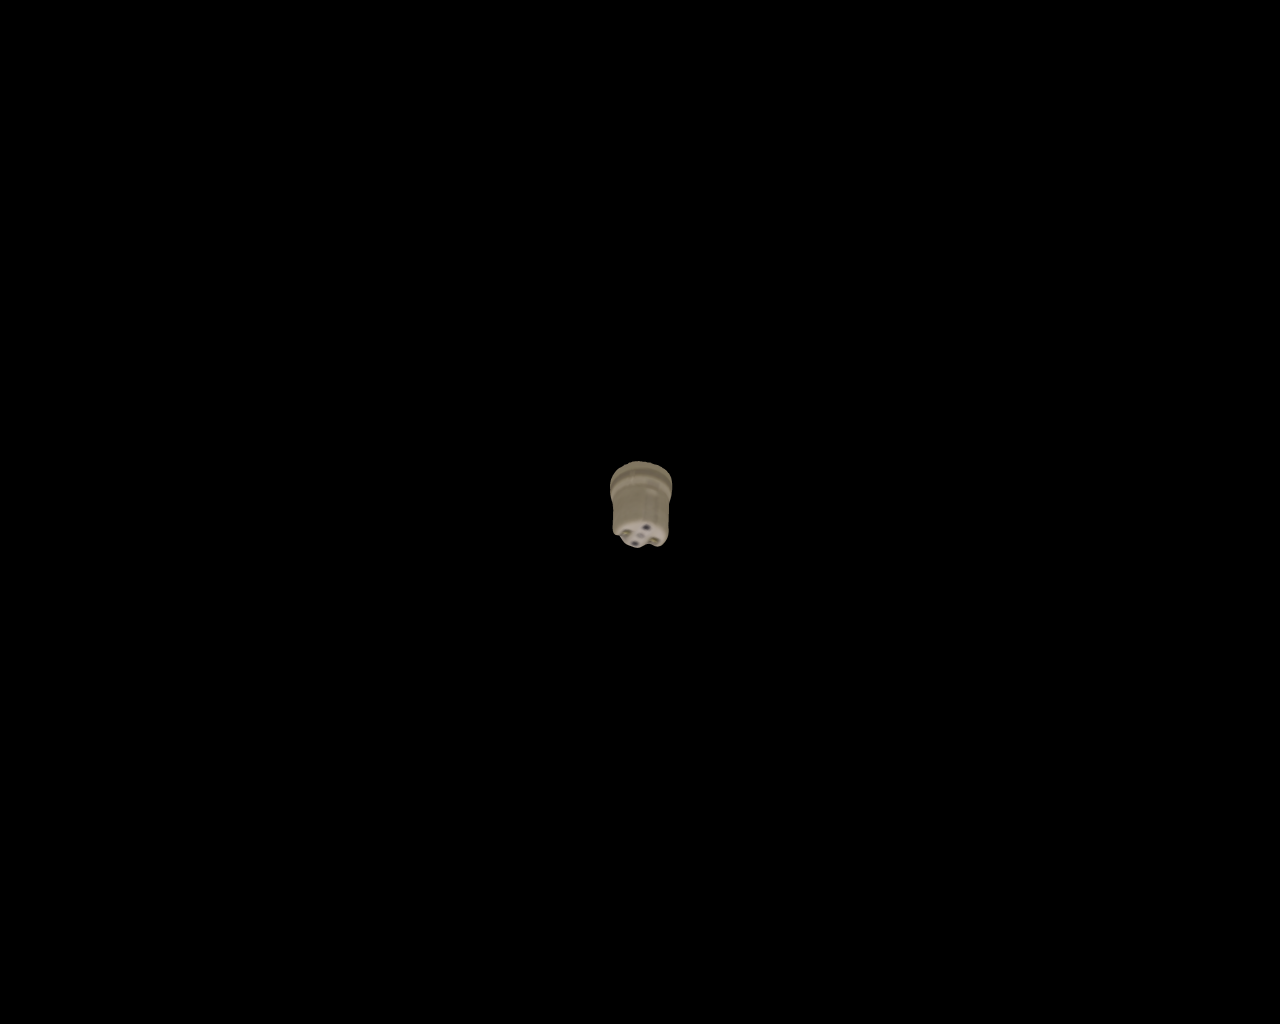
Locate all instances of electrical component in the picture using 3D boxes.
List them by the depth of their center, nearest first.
[{"bbox_3d":[0.001,-0.003,0.650,0.040,0.046,0.040,0,-41,0],"label":"electrical component"}]
